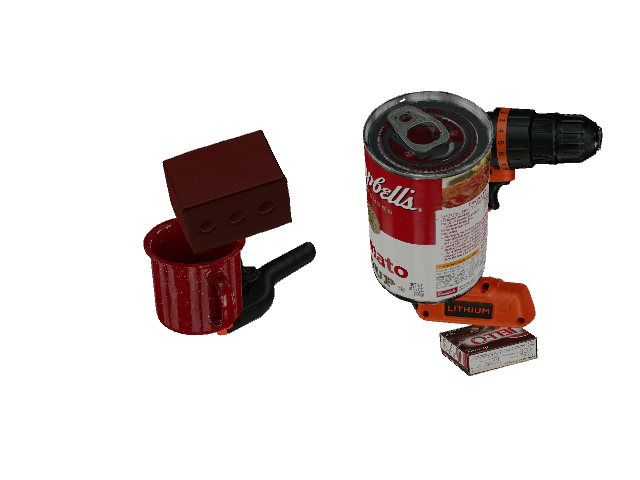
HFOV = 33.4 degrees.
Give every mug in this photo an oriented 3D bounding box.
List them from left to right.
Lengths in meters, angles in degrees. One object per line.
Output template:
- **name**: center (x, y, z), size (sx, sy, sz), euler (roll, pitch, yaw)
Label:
- **mug**: center (-0.107, 0.039, 0.979), size (0.093, 0.081, 0.117), euler (-18, 35, -28)

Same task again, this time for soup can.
- **soup can**: center (0.059, -0.022, 0.589), size (0.068, 0.068, 0.102), euler (0, -44, 6)

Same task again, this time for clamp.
- **clamp**: center (-0.074, 0.046, 1.246), size (0.120, 0.039, 0.171), euler (-1, 39, 13)

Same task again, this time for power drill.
- **power drill**: center (0.148, -0.021, 0.923), size (0.185, 0.188, 0.057), euler (3, 13, 22)

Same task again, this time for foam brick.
- **foam brick**: center (-0.067, -0.035, 0.762), size (0.078, 0.051, 0.053), euler (-19, -34, -9)

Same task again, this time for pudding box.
- **pudding box**: center (0.240, 0.150, 1.526), size (0.113, 0.039, 0.090), euler (-14, 18, -16)
